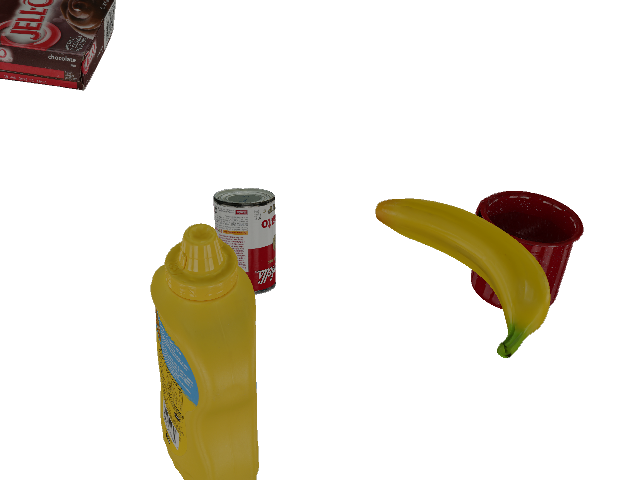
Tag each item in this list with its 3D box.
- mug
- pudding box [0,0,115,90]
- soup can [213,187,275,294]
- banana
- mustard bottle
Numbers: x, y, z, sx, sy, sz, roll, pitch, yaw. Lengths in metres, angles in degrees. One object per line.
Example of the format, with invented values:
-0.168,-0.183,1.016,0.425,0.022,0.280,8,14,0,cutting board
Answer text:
0.178,0.006,0.984,0.093,0.081,0.117,-12,38,-28,mug
-0.222,-0.168,0.869,0.090,0.039,0.113,8,35,-1,pudding box
-0.082,0.000,1.153,0.068,0.102,0.068,1,17,0,soup can
0.113,0.012,0.788,0.069,0.037,0.198,-11,34,-21,banana
-0.070,0.066,0.647,0.058,0.192,0.096,-14,46,-17,mustard bottle
